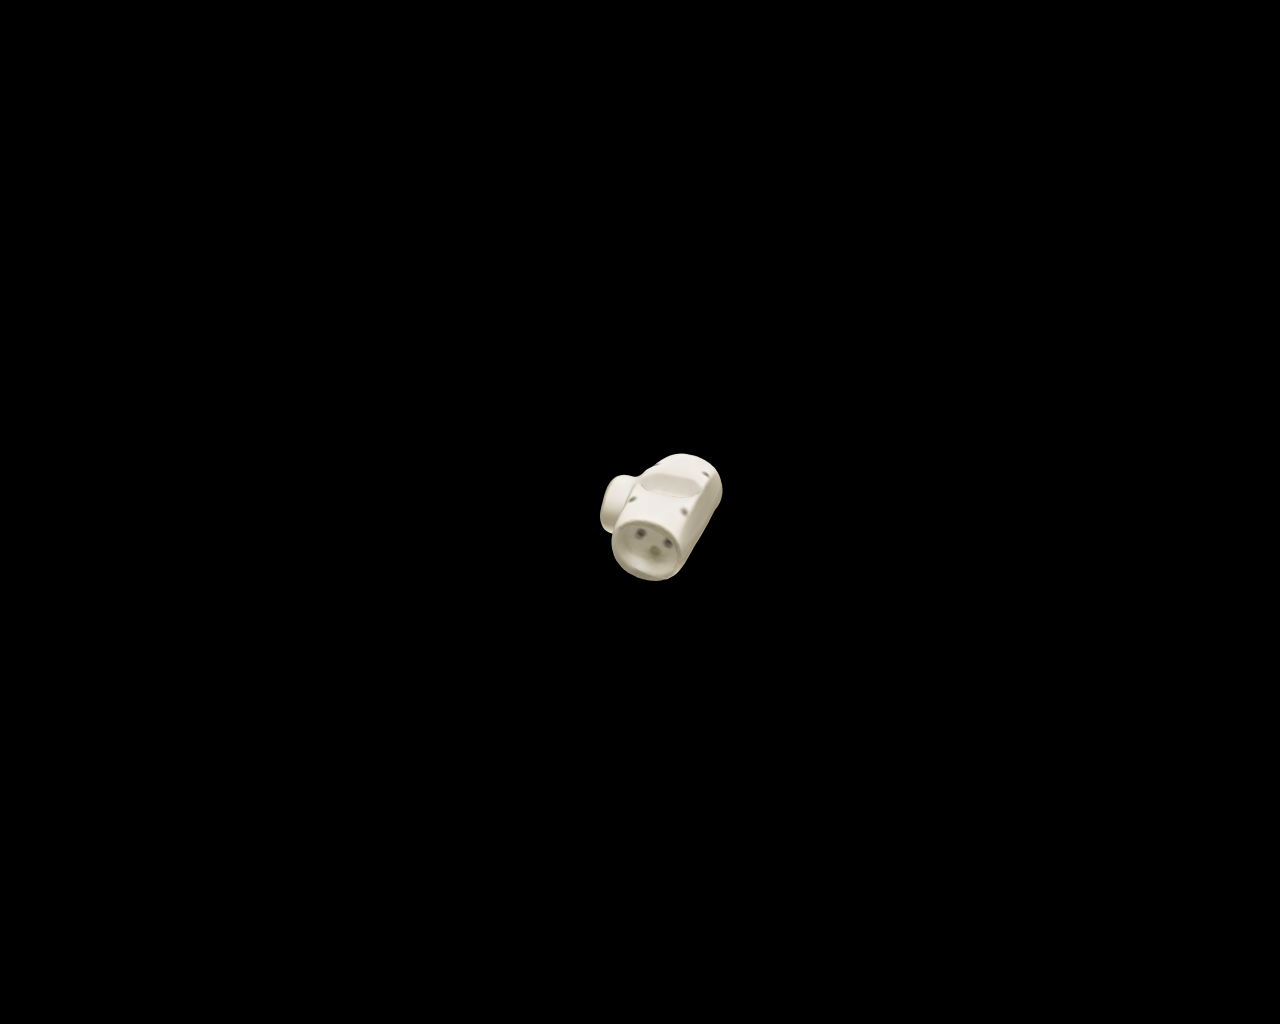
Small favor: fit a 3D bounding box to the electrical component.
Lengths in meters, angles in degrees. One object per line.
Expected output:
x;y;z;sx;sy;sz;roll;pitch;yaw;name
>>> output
0.001;-0.003;0.650;0.079;0.043;0.077;13;38;18;electrical component
